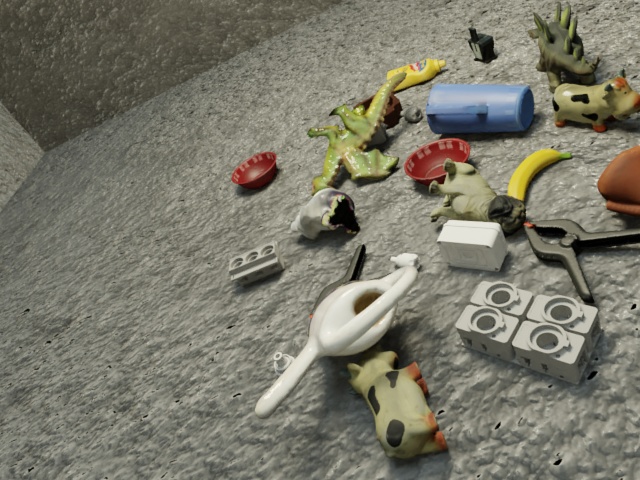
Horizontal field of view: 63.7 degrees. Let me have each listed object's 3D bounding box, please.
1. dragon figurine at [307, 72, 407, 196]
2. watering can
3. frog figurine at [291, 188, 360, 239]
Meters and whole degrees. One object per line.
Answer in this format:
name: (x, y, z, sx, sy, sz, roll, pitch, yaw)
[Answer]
dragon figurine: (0.124, -0.266, 1.403, 0.408, 0.121, 0.246, -36, 69, 8)
watering can: (0.023, 0.159, 0.878, 0.350, 0.104, 0.222, -38, -1, -13)
frog figurine: (0.004, -0.063, 1.252, 0.138, 0.122, 0.159, -13, 9, -39)
